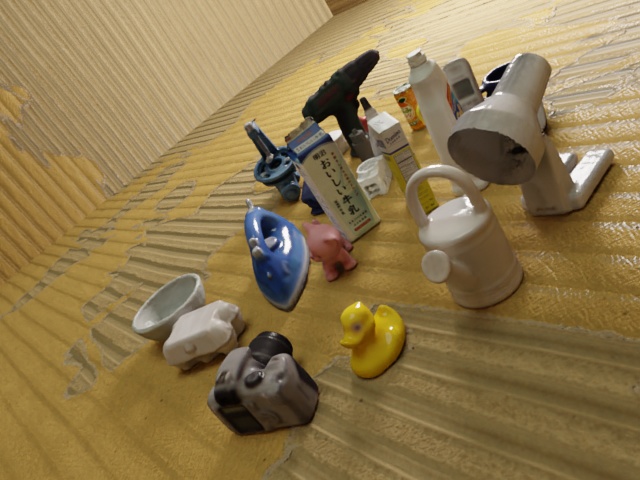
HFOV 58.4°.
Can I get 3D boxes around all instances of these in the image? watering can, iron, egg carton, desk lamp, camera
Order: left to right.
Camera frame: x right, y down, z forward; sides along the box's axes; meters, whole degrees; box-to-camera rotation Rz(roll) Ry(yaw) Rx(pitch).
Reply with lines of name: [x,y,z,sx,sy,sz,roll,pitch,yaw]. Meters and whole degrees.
egg carton: [-0.209,0.173,1.028,0.150,0.069,0.107,-24,27,21]
camera: [-0.078,0.186,0.806,0.142,0.101,0.137,-19,29,30]
iron: [-0.100,0.017,1.087,0.118,0.142,0.258,-31,25,7]
watering can: [0.178,-0.009,0.732,0.100,0.194,0.173,-25,26,19]
desk lamp: [0.291,-0.135,0.797,0.117,0.214,0.203,3,44,52]

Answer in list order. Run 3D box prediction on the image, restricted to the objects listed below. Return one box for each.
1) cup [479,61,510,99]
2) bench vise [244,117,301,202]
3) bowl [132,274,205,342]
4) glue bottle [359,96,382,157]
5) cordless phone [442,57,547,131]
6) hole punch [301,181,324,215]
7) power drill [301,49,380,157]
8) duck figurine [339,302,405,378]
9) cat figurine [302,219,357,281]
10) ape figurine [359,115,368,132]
cup: [0.363,-0.281,1.112,0.117,0.095,0.091,-33,25,3]
bench vise: [-0.134,-0.209,1.441,0.121,0.220,0.206,-39,25,-10]
bowl: [-0.293,0.150,1.165,0.167,0.075,0.167,-27,26,15]
glue bottle: [0.131,-0.228,1.207,0.078,0.173,0.037,-15,31,35]
cordless phone: [0.307,-0.251,1.019,0.147,0.185,0.094,-21,28,26]
hole punch: [0.012,-0.122,1.260,0.108,0.091,0.101,-15,31,36]
power drill: [0.082,-0.316,1.383,0.229,0.209,0.075,-28,26,12]
duck figurine: [0.063,0.120,0.770,0.077,0.086,0.105,-6,37,46]
cat figurine: [0.009,0.004,1.007,0.067,0.118,0.127,-31,25,7]
ape figurine: [0.091,-0.312,1.505,0.077,0.092,0.076,-9,35,43]
